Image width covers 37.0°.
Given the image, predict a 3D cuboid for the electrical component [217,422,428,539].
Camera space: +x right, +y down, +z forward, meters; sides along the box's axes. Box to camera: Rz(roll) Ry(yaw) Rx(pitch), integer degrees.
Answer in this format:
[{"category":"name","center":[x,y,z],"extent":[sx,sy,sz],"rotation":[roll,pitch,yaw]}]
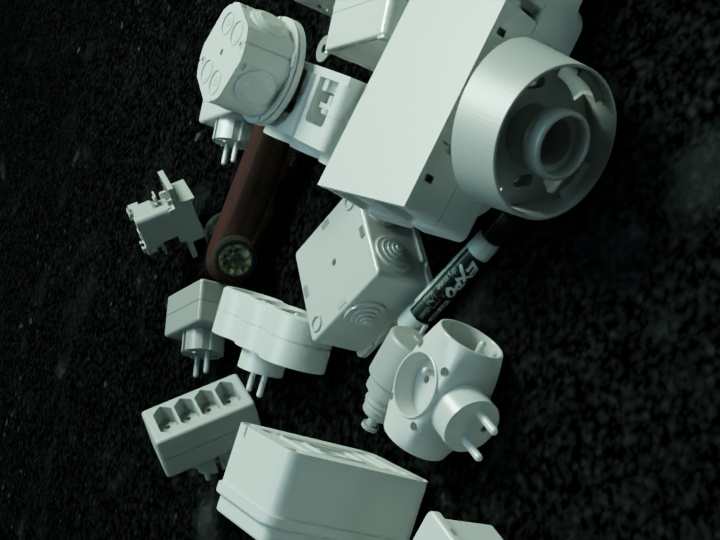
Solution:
[{"category":"electrical component","center":[-0.025,0.142,0.681],"extent":[0.078,0.113,0.057],"rotation":[13,85,58]}]

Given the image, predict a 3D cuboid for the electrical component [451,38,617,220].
[{"category":"electrical component","center":[0.096,-0.079,0.613],"extent":[0.064,0.099,0.099],"rotation":[35,106,50]}]

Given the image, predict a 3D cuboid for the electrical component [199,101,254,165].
[{"category":"electrical component","center":[-0.115,-0.135,0.997],"extent":[0.066,0.047,0.076],"rotation":[-4,74,56]}]

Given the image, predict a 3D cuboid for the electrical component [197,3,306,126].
[{"category":"electrical component","center":[-0.078,-0.148,0.773],"extent":[0.080,0.051,0.080],"rotation":[-29,53,48]}]

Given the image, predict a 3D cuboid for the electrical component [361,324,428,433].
[{"category":"electrical component","center":[0.024,0.073,0.704],"extent":[0.078,0.040,0.040],"rotation":[-61,35,20]}]

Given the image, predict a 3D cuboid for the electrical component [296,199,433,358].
[{"category":"electrical component","center":[0.000,0.000,0.764],"extent":[0.099,0.048,0.099],"rotation":[-47,41,36]}]

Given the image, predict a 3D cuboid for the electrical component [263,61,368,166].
[{"category":"electrical component","center":[-0.016,-0.112,0.798],"extent":[0.150,0.089,0.061],"rotation":[34,105,56]}]

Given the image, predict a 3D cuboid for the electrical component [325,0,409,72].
[{"category":"electrical component","center":[0.028,-0.184,0.789],"extent":[0.096,0.062,0.061],"rotation":[2,78,57]}]

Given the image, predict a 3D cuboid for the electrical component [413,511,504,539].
[{"category":"electrical component","center":[0.058,0.196,0.592],"extent":[0.099,0.048,0.099],"rotation":[-64,34,15]}]

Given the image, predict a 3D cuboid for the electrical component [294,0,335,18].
[{"category":"electrical component","center":[-0.019,-0.239,0.896],"extent":[0.065,0.047,0.076],"rotation":[-47,41,35]}]

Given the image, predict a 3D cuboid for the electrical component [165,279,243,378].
[{"category":"electrical component","center":[-0.137,0.056,0.947],"extent":[0.066,0.047,0.076],"rotation":[-24,57,50]}]

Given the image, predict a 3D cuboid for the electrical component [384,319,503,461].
[{"category":"electrical component","center":[0.057,0.082,0.646],"extent":[0.077,0.044,0.079],"rotation":[-63,35,17]}]

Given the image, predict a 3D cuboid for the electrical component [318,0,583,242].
[{"category":"electrical component","center":[0.062,-0.117,0.685],"extent":[0.105,0.060,0.186],"rotation":[20,83,57]}]

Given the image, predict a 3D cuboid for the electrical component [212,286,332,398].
[{"category":"electrical component","center":[-0.073,0.062,0.844],"extent":[0.138,0.052,0.073],"rotation":[18,92,57]}]

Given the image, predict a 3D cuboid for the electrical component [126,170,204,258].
[{"category":"electrical component","center":[-0.188,-0.049,1.042],"extent":[0.042,0.064,0.081],"rotation":[50,159,52]}]

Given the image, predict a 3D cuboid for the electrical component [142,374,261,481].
[{"category":"electrical component","center":[-0.123,0.140,0.875],"extent":[0.047,0.083,0.075],"rotation":[47,154,53]}]
